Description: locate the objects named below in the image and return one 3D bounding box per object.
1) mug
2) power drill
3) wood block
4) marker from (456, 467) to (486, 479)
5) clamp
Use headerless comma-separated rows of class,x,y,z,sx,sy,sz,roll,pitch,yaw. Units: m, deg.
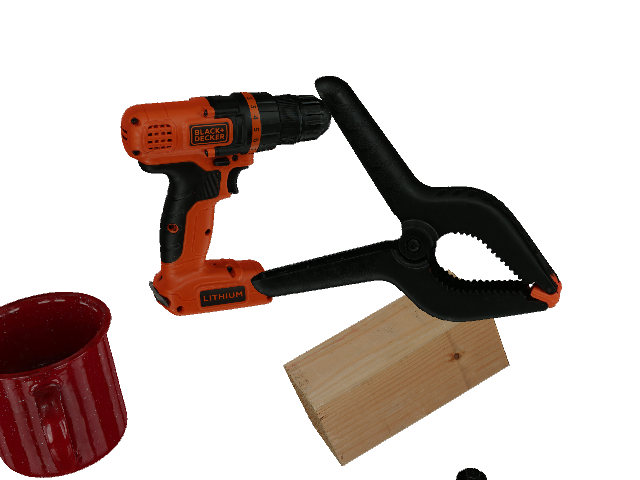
mug,-0.161,0.094,0.644,0.093,0.081,0.117,-17,29,-15
power drill,-0.079,-0.035,0.924,0.184,0.188,0.057,-7,21,-21
wood block,0.079,0.131,1.114,0.206,0.091,0.090,-29,31,-9
marker,0.091,0.190,0.681,0.020,0.121,0.020,1,36,-1
clamp,0.064,-0.012,0.718,0.210,0.165,0.036,16,22,12
